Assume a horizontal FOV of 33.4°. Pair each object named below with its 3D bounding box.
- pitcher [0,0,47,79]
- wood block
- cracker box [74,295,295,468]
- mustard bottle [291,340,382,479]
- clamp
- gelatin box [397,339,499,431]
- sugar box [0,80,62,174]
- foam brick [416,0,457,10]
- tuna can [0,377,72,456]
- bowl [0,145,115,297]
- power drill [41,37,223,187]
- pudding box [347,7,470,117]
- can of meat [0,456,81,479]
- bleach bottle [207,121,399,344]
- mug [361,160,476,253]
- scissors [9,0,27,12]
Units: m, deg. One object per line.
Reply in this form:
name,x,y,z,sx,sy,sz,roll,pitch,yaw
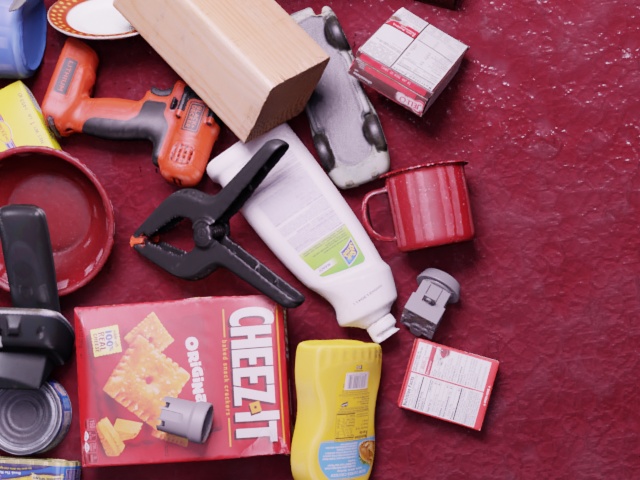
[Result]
pitcher,-0.424,-0.226,1.130,0.243,0.145,0.149,5,96,1
wood block,-0.100,-0.209,1.068,0.206,0.090,0.090,47,51,12
cracker box,-0.137,0.143,1.087,0.213,0.072,0.164,-4,82,2
mustard bottle,0.014,0.197,1.060,0.058,0.096,0.191,3,89,44
clamp,-0.105,-0.018,1.078,0.210,0.036,0.164,2,93,33
gelatin box,0.130,0.147,1.090,0.089,0.030,0.073,16,85,6
sugar box,-0.375,-0.089,1.150,0.176,0.048,0.093,-29,81,-2
foam brick,0.116,-0.287,1.142,0.078,0.051,0.053,16,84,5
tuna can,-0.305,0.182,1.112,0.086,0.034,0.086,-1,82,4
bowl,-0.290,-0.022,1.115,0.162,0.055,0.162,0,102,1
power drill,-0.187,-0.159,1.136,0.188,0.057,0.184,13,70,8
pudding box,0.093,-0.186,1.107,0.090,0.039,0.113,33,47,7
can of meat,-0.297,0.265,1.088,0.102,0.057,0.084,2,80,4
bleach bottle,-0.007,0.001,1.105,0.102,0.068,0.251,-35,84,2
mug,0.101,-0.031,1.088,0.117,0.093,0.081,-10,87,-4
scissors,-0.266,-0.290,1.132,0.096,0.016,0.202,8,44,-12
